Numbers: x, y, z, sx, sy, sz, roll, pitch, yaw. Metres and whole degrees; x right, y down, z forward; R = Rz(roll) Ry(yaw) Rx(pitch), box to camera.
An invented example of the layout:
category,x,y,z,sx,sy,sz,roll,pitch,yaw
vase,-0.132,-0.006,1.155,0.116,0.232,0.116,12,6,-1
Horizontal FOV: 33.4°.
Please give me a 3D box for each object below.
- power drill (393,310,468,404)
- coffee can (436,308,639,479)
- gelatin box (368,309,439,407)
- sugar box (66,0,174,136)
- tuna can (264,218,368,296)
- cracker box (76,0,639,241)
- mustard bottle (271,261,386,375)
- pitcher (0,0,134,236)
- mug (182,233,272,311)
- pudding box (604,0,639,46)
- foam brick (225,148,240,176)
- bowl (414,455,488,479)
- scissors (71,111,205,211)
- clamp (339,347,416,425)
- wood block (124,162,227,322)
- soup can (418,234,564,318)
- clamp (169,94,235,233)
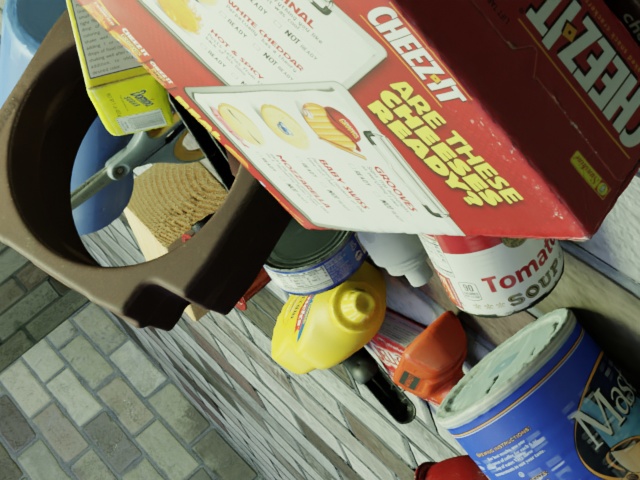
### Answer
category,x,y,z,sx,sy,sz,roll,pitch,yaw
power drill,0.139,0.140,0.785,0.188,0.057,0.184,47,165,12
coffee can,0.152,0.126,0.630,0.140,0.102,0.103,50,165,1
gelatin box,0.077,0.101,0.922,0.073,0.030,0.089,58,163,-25
sugar box,-0.133,-0.160,0.652,0.093,0.048,0.176,97,160,-78
tuna can,-0.005,0.001,0.813,0.086,0.086,0.033,33,160,47
cracker box,0.007,-0.079,0.417,0.164,0.072,0.214,45,162,-20
mustard bottle,0.012,0.062,0.887,0.058,0.096,0.192,34,165,-6
pitcher,-0.212,-0.123,0.937,0.145,0.149,0.243,10,147,-10
mug,-0.069,0.004,1.005,0.093,0.081,0.117,49,165,4
pudding box,0.092,-0.096,0.395,0.113,0.039,0.090,51,164,-6
foam brick,-0.035,-0.068,0.799,0.053,0.051,0.078,44,163,21
bowl,0.156,0.235,0.897,0.162,0.055,0.162,39,-163,-15
scissors,-0.157,-0.061,0.926,0.096,0.202,0.016,31,-164,-47
clamp,0.031,0.109,1.041,0.172,0.039,0.120,51,175,48
wood block,-0.147,-0.002,1.196,0.090,0.090,0.206,45,164,21
soup can,0.082,-0.016,0.559,0.069,0.068,0.102,30,156,51
clamp,-0.058,-0.034,0.898,0.209,0.036,0.164,39,-152,-53
